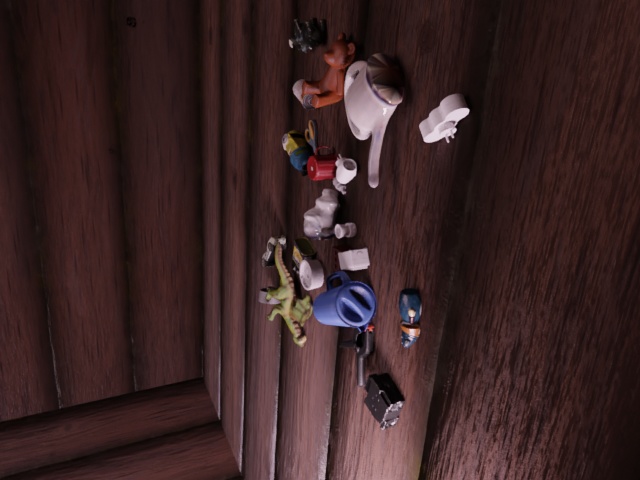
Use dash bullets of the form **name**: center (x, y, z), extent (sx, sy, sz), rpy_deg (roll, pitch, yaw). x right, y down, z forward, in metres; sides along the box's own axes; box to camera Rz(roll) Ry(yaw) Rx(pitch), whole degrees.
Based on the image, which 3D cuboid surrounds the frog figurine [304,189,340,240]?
- **frog figurine**: center (0.005, -0.083, 1.654), extent (0.122, 0.138, 0.159), rpy_deg (-3, 94, 48)

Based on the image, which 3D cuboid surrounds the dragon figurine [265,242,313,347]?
- **dragon figurine**: center (-0.102, 0.226, 2.023), extent (0.244, 0.123, 0.406), rpy_deg (14, 110, 45)

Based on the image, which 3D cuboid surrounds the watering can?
- **watering can**: center (0.142, -0.331, 1.341), extent (0.220, 0.104, 0.353), rpy_deg (134, 127, -58)
